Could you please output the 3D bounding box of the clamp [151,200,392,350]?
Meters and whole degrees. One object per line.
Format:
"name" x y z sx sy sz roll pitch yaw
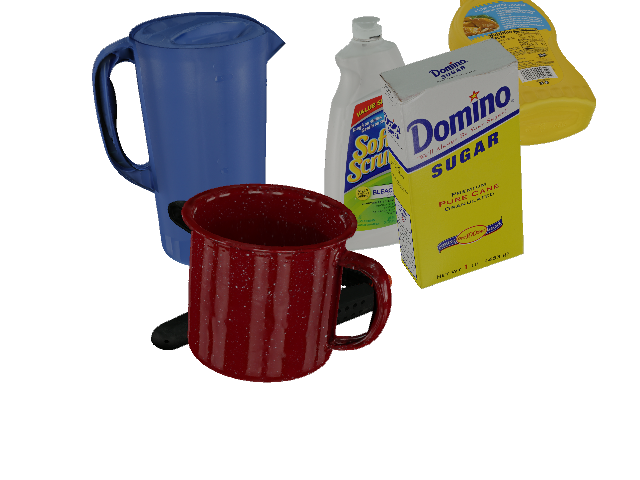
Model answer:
"clamp" -0.044 0.041 0.924 0.210 0.164 0.036 10 -44 -1

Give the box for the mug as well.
"mug" -0.018 0.025 0.573 0.117 0.081 0.093 12 24 15

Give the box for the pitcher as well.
"pitcher" -0.125 -0.099 1.068 0.149 0.243 0.144 13 29 26

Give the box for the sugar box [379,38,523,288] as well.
"sugar box" 0.101 -0.054 0.796 0.093 0.176 0.048 -19 41 -10

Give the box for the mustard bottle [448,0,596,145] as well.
"mustard bottle" 0.168 -0.172 0.959 0.096 0.192 0.058 -10 -37 -10

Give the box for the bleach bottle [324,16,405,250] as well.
"bleach bottle" 0.046 -0.116 1.166 0.102 0.251 0.068 -8 25 -9
